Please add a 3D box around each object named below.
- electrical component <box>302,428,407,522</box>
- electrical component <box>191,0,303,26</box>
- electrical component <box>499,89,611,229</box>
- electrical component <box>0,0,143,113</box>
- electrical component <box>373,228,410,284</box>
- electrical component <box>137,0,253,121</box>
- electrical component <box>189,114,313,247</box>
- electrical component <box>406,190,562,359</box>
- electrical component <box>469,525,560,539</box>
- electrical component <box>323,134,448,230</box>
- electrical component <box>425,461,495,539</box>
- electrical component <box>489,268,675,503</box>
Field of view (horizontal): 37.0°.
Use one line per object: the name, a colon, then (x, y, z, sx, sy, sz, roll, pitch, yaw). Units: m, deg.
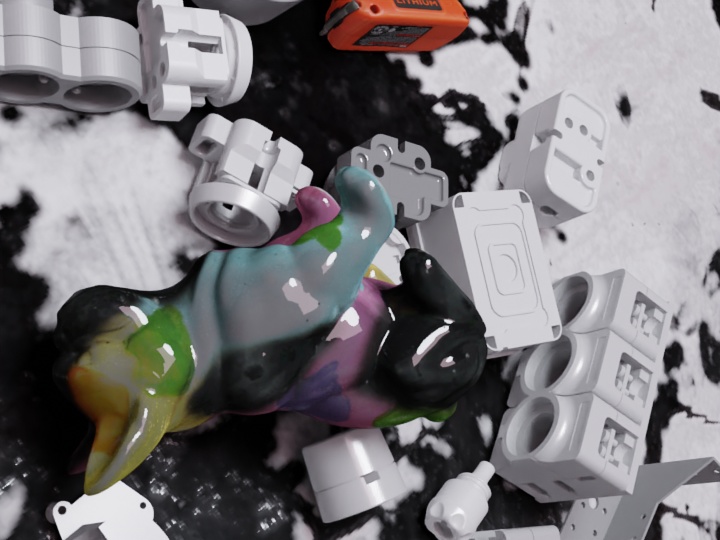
electrical component: (-0.005, 0.123, 0.663, 0.055, 0.055, 0.047, -16, 82, -37)
electrical component: (-0.078, -0.214, 0.708, 0.108, 0.060, 0.108, 11, 70, -32)
electrical component: (0.148, -0.083, 0.827, 0.054, 0.059, 0.095, 29, 61, -25)
electrical component: (-0.193, -0.138, 0.610, 0.138, 0.052, 0.073, 3, 74, -34)
electrical component: (0.000, 0.000, 0.706, 0.055, 0.047, 0.055, 11, 70, -32)
electrical component: (-0.103, -0.132, 0.668, 0.057, 0.058, 0.078, -2, 77, -32)
electrical component: (-0.072, -0.051, 0.666, 0.078, 0.058, 0.057, 29, 59, -24)
electrical component: (0.086, 0.005, 0.758, 0.078, 0.057, 0.113, -6, 80, -36)
electrical component: (0.107, 0.217, 0.713, 0.056, 0.050, 0.089, 4, 74, -33)
electrical component: (0.011, -0.054, 0.724, 0.078, 0.057, 0.058, 12, 69, -32)
electrical component: (0.071, 0.152, 0.718, 0.035, 0.035, 0.061, 53, 52, -11)
electrical component: (0.155, 0.081, 0.763, 0.062, 0.089, 0.150, 34, 59, -22)
